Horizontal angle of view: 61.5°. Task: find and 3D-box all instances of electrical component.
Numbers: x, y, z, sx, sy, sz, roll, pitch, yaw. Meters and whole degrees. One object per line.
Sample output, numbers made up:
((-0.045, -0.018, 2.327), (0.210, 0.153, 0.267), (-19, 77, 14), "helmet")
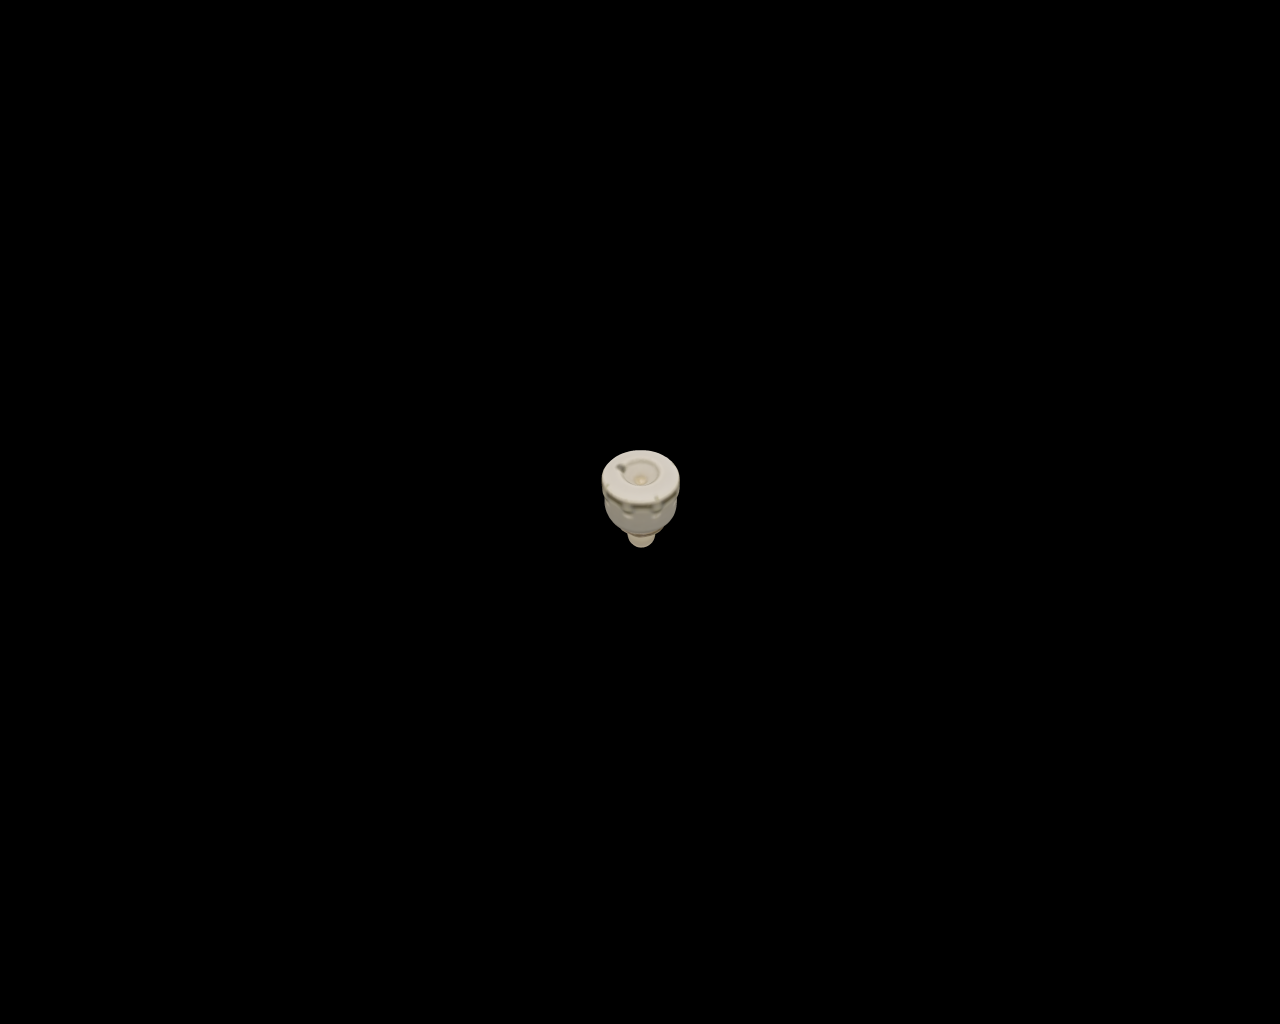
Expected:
((0.001, -0.003, 0.650), (0.048, 0.048, 0.062), (0, -44, 0), "electrical component")
